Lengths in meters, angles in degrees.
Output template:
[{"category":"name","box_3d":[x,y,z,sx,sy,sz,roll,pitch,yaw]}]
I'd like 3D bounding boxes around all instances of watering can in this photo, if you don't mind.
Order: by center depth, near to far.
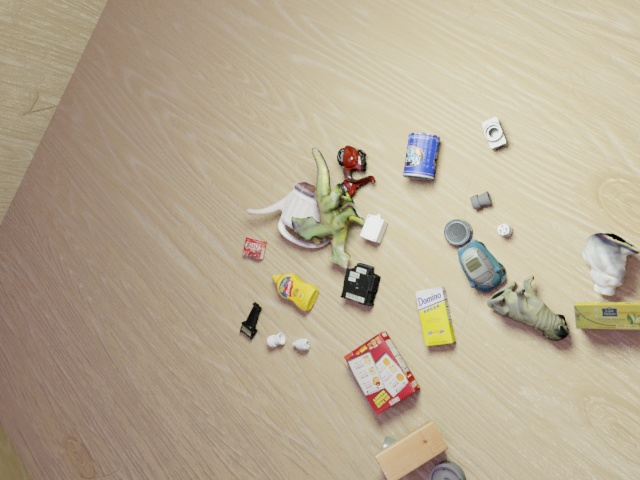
[{"category":"watering can","box_3d":[-0.095,-0.111,1.887,0.349,0.222,0.104,27,11,15]}]

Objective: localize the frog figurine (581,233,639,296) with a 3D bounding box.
[{"category":"frog figurine","box_3d":[0.769,0.065,1.400,0.122,0.157,0.140,11,20,-27]}]

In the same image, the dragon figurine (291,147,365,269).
[{"category":"dragon figurine","box_3d":[0.005,-0.089,1.775,0.241,0.410,0.123,-32,2,16]}]
